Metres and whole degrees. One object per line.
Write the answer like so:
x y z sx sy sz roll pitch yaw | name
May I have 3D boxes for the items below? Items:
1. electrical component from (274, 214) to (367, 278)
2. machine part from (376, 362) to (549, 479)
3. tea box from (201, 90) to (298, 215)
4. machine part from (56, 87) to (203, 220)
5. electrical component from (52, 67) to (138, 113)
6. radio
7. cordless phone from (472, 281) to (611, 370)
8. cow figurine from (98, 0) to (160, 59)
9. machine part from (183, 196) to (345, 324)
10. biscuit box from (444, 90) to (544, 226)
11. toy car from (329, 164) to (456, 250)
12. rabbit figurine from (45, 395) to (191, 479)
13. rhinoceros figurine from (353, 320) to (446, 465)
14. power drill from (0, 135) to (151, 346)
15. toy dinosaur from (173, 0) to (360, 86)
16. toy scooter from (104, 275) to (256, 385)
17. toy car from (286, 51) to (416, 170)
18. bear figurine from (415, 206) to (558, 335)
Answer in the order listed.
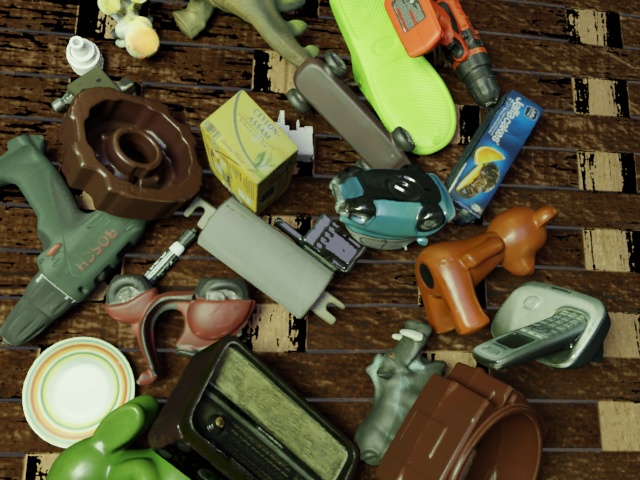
-0.001 -0.002 0.716 0.119 0.075 0.048 38 77 4 | electrical component
0.174 0.265 0.629 0.201 0.087 0.201 46 72 -38 | machine part
-0.088 -0.100 0.673 0.068 0.169 0.098 -43 89 -13 | tea box
-0.233 -0.105 0.669 0.179 0.056 0.179 25 45 -29 | machine part
-0.297 -0.185 0.727 0.078 0.045 0.102 40 74 19 | electrical component
-0.069 0.231 0.608 0.229 0.073 0.131 44 42 -13 | radio
0.251 0.120 0.679 0.184 0.147 0.088 -11 103 -22 | cordless phone
-0.273 -0.326 0.741 0.068 0.098 0.167 -21 101 -17 | cow figurine
-0.070 0.023 0.699 0.243 0.079 0.079 37 77 1 | machine part
0.242 -0.120 0.777 0.059 0.063 0.202 34 77 -1 | biscuit box
0.089 -0.034 0.715 0.162 0.102 0.109 -1 45 -14 | toy car
-0.218 0.261 0.604 0.170 0.121 0.159 11 80 -7 | rabbit figurine
0.106 0.199 0.695 0.112 0.073 0.190 24 77 5 | rhinoceros figurine
-0.348 -0.014 0.667 0.232 0.086 0.207 -41 83 -15 | power drill
-0.127 -0.381 0.759 0.198 0.105 0.471 -32 88 -15 | toy dinosaur
-0.173 0.112 0.669 0.184 0.075 0.135 2 86 -9 | toy scooter
0.045 -0.165 0.737 0.202 0.053 0.089 43 118 -11 | toy car
0.231 0.035 0.720 0.196 0.120 0.132 -17 85 -16 | bear figurine
